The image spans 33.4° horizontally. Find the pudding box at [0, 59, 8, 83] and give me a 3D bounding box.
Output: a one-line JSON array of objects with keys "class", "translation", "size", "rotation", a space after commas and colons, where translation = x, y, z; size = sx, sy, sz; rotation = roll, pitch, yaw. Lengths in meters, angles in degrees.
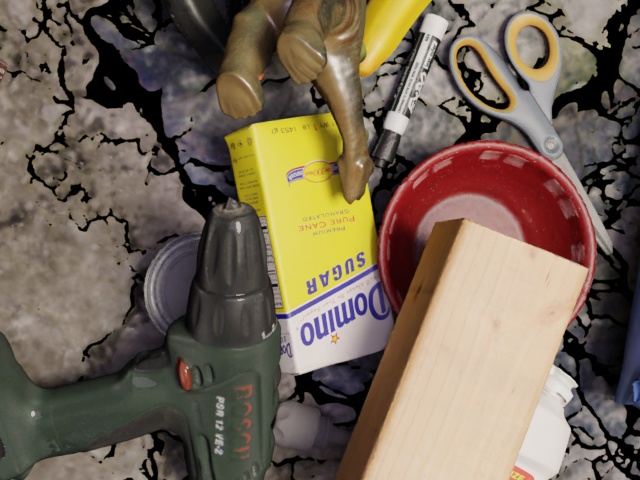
[{"class": "pudding box", "translation": [-0.275, -0.140, 0.724], "size": [0.113, 0.090, 0.039], "rotation": [30, 88, -6]}]

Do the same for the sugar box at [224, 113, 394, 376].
[{"class": "sugar box", "translation": [-0.005, 0.001, 0.765], "size": [0.093, 0.048, 0.176], "rotation": [-13, 91, -34]}]

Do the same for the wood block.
[{"class": "wood block", "translation": [0.088, 0.098, 0.710], "size": [0.090, 0.091, 0.206], "rotation": [22, 87, -6]}]

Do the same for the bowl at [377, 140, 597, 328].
[{"class": "bowl", "translation": [0.117, 0.008, 0.790], "size": [0.162, 0.055, 0.162], "rotation": [0, 91, -7]}]

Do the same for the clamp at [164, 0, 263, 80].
[{"class": "clamp", "translation": [-0.078, -0.216, 0.753], "size": [0.164, 0.036, 0.210], "rotation": [-41, 118, -45]}]

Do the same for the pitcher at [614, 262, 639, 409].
[{"class": "pitcher", "translation": [0.304, 0.017, 0.785], "size": [0.145, 0.149, 0.243], "rotation": [8, 86, 9]}]

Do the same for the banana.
[{"class": "banana", "translation": [0.092, -0.197, 0.782], "size": [0.198, 0.070, 0.037], "rotation": [-36, 135, 4]}]

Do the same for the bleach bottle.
[{"class": "bleach bottle", "translation": [0.095, 0.190, 0.787], "size": [0.102, 0.068, 0.251], "rotation": [41, 84, -6]}]

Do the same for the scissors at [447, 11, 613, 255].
[{"class": "scissors", "translation": [0.183, -0.091, 0.816], "size": [0.201, 0.016, 0.096], "rotation": [44, 86, -6]}]

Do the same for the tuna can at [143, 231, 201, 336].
[{"class": "tuna can", "translation": [-0.085, 0.036, 0.777], "size": [0.086, 0.034, 0.086], "rotation": [0, 91, -7]}]

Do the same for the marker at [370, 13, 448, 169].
[{"class": "marker", "translation": [0.066, -0.111, 0.801], "size": [0.020, 0.020, 0.121], "rotation": [22, 88, -7]}]
